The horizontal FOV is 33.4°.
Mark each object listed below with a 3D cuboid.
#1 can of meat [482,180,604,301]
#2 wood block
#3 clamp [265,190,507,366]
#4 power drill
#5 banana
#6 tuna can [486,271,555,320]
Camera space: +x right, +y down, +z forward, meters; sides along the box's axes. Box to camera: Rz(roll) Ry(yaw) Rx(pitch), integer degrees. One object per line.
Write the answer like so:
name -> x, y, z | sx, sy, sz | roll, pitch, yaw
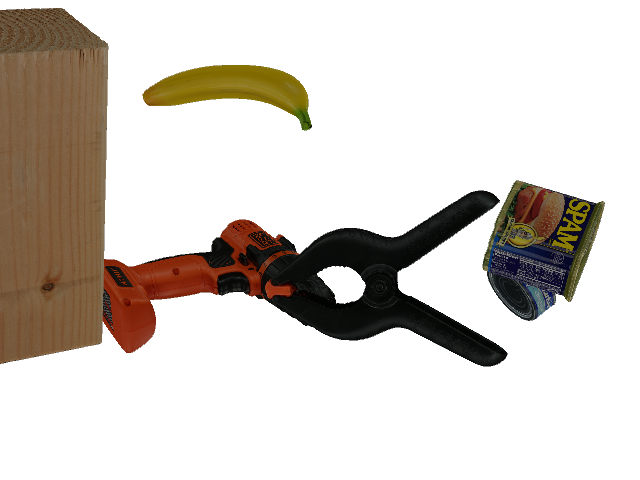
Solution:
can of meat -> 0.203, -0.003, 0.974 | 0.084, 0.057, 0.102 | 18, 48, 17
wood block -> -0.194, -0.035, 0.681 | 0.090, 0.206, 0.090 | -9, 31, -30
clamp -> 0.050, 0.039, 0.744 | 0.171, 0.120, 0.039 | -11, -2, 13
power drill -> -0.099, 0.045, 0.959 | 0.187, 0.057, 0.185 | -12, 25, -26
banana -> -0.093, -0.163, 1.154 | 0.198, 0.037, 0.069 | 9, 44, 18
tuna can -> 0.240, 0.054, 1.280 | 0.033, 0.086, 0.086 | -36, 11, -15
